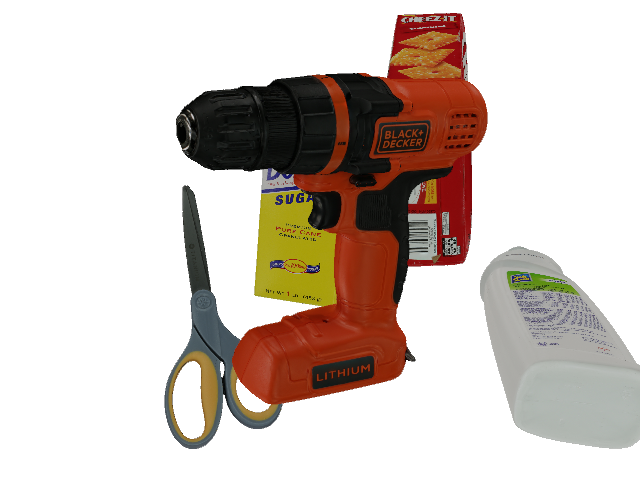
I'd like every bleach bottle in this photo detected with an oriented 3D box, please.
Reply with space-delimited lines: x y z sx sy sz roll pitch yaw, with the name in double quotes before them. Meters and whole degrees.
"bleach bottle" 0.186 0.067 0.858 0.102 0.068 0.250 9 23 -2

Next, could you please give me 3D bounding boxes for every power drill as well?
"power drill" 0.000 -0.002 0.594 0.184 0.188 0.057 -6 31 -29

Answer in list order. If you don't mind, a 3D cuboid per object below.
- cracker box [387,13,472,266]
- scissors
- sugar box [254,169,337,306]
"cracker box" 0.100 -0.098 0.963 0.072 0.164 0.213 -1 27 8
"scissors" -0.070 0.057 0.804 0.096 0.201 0.016 7 -19 -3
"sugar box" -0.016 -0.024 1.120 0.093 0.176 0.048 7 16 14
